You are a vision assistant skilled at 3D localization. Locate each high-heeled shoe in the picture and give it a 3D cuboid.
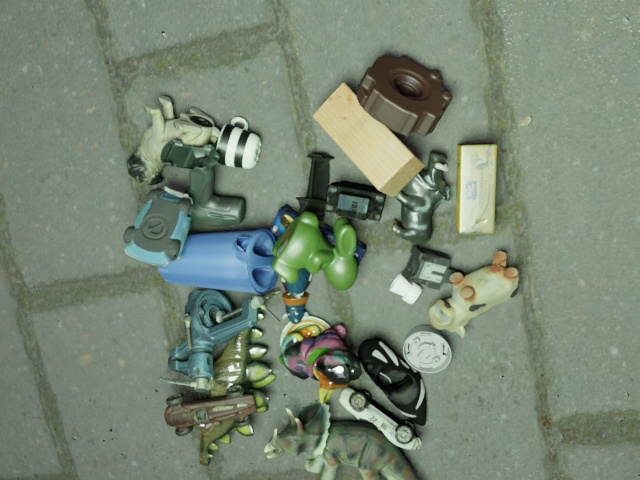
[{"bbox_3d":[0.160,0.309,1.128,0.086,0.145,0.248,-32,93,16],"label":"high-heeled shoe"}]

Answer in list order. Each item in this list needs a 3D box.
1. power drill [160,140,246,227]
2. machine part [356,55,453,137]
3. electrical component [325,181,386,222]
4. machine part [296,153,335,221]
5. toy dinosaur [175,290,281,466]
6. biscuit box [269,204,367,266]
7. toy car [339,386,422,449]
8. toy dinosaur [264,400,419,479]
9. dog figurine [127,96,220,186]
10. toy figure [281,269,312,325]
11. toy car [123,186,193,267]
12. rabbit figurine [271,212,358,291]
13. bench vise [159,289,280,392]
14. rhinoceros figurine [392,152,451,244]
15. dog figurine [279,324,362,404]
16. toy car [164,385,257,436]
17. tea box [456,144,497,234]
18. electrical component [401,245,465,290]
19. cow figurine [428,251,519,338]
[{"bbox_3d":[-0.276,-0.104,1.119,0.232,0.086,0.207,7,134,4],"label":"power drill"},{"bbox_3d":[0.158,-0.272,1.002,0.179,0.179,0.056,31,141,3],"label":"machine part"},{"bbox_3d":[0.073,-0.079,1.071,0.115,0.134,0.058,8,103,6],"label":"electrical component"},{"bbox_3d":[-0.008,-0.112,1.116,0.039,0.084,0.138,12,93,47],"label":"machine part"},{"bbox_3d":[-0.204,0.320,1.225,0.199,0.105,0.470,14,103,1],"label":"toy dinosaur"},{"bbox_3d":[-0.002,-0.003,1.138,0.203,0.059,0.062,26,105,4],"label":"biscuit box"},{"bbox_3d":[0.132,0.387,1.168,0.202,0.073,0.056,33,89,16],"label":"toy car"},{"bbox_3d":[0.085,0.470,1.196,0.405,0.131,0.192,9,103,2],"label":"toy dinosaur"},{"bbox_3d":[-0.314,-0.186,1.151,0.172,0.121,0.190,27,119,7],"label":"dog figurine"},{"bbox_3d":[-0.051,0.108,1.173,0.064,0.058,0.154,8,107,14],"label":"toy figure"},{"bbox_3d":[-0.315,-0.020,1.073,0.109,0.103,0.161,17,71,-2],"label":"toy car"},{"bbox_3d":[0.008,0.025,1.070,0.170,0.121,0.159,32,100,-16],"label":"rabbit figurine"},{"bbox_3d":[-0.211,0.186,1.103,0.241,0.224,0.128,-26,133,26],"label":"bench vise"},{"bbox_3d":[0.204,-0.083,1.078,0.112,0.073,0.190,13,103,9],"label":"rhinoceros figurine"},{"bbox_3d":[-0.007,0.250,1.088,0.192,0.219,0.108,-6,96,10],"label":"dog figurine"},{"bbox_3d":[-0.239,0.370,1.160,0.202,0.053,0.089,-9,100,7],"label":"toy car"},{"bbox_3d":[0.301,-0.102,1.044,0.068,0.098,0.169,-1,100,10],"label":"tea box"},{"bbox_3d":[0.237,0.060,1.109,0.119,0.048,0.074,10,107,-20],"label":"electrical component"},{"bbox_3d":[0.308,0.120,1.088,0.195,0.086,0.127,-28,132,1],"label":"cow figurine"}]
